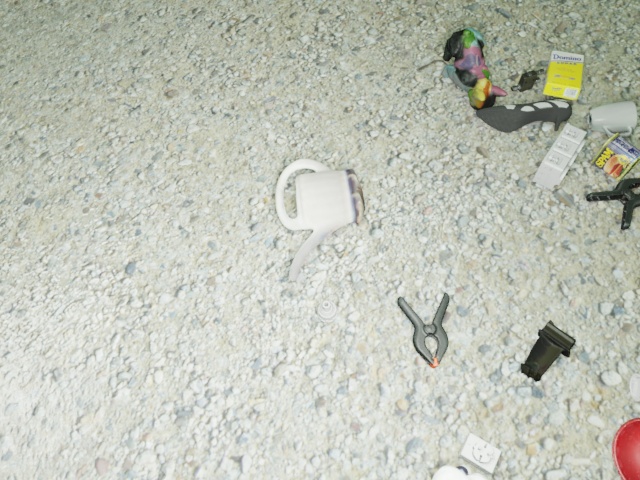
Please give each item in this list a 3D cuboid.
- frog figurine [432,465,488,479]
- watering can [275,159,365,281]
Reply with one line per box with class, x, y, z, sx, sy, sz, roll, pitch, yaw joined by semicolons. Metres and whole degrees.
frog figurine;0.255;0.474;0.935;0.137;0.156;0.125;-16;63;-5
watering can;0.004;-0.065;1.290;0.224;0.102;0.355;-7;60;0
